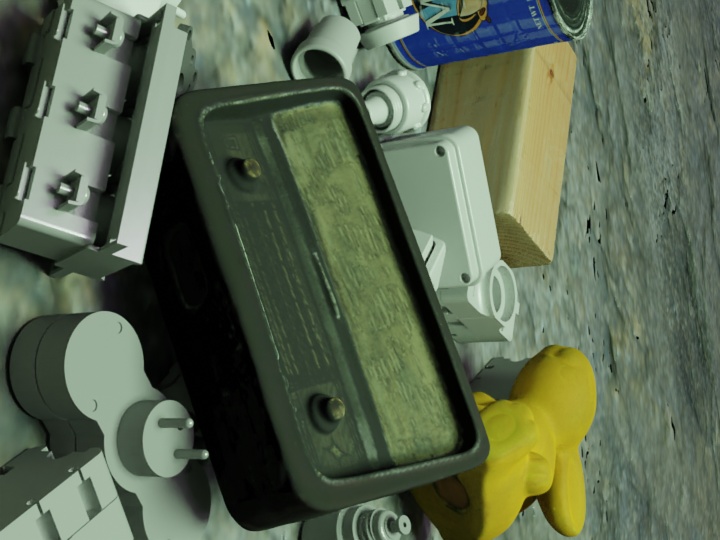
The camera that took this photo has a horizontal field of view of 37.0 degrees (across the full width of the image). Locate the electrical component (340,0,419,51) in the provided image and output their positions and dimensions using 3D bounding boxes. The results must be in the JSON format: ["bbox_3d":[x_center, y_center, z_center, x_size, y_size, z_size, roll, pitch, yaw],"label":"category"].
[{"bbox_3d":[0.015,-0.194,0.787,0.066,0.048,0.055,-39,111,-54],"label":"electrical component"}]

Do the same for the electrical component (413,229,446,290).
[{"bbox_3d":[0.000,0.000,0.691,0.061,0.096,0.061,96,19,-56],"label":"electrical component"}]

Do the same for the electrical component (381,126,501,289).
[{"bbox_3d":[0.052,-0.044,0.798,0.057,0.078,0.113,-34,115,-58],"label":"electrical component"}]

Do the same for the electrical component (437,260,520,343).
[{"bbox_3d":[0.092,0.021,0.875,0.089,0.056,0.050,41,52,-49],"label":"electrical component"}]

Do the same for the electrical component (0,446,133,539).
[{"bbox_3d":[-0.149,0.124,0.471,0.089,0.050,0.055,-39,119,-54],"label":"electrical component"}]

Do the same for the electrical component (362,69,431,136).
[{"bbox_3d":[0.018,-0.119,0.785,0.062,0.048,0.048,-28,110,-50],"label":"electrical component"}]

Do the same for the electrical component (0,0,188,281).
[{"bbox_3d":[-0.130,-0.064,0.512,0.063,0.079,0.121,20,68,-33],"label":"electrical component"}]

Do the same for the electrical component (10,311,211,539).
[{"bbox_3d":[-0.107,0.082,0.524,0.052,0.074,0.138,-52,129,-48],"label":"electrical component"}]

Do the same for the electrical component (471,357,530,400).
[{"bbox_3d":[0.127,0.118,0.926,0.089,0.050,0.055,-36,117,-54],"label":"electrical component"}]

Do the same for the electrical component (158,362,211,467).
[{"bbox_3d":[-0.086,0.076,0.586,0.055,0.048,0.066,-53,130,-59],"label":"electrical component"}]

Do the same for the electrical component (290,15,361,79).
[{"bbox_3d":[-0.022,-0.146,0.727,0.040,0.040,0.046,62,32,-33],"label":"electrical component"}]

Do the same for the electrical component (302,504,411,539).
[{"bbox_3d":[-0.002,0.169,0.688,0.040,0.078,0.040,27,54,-43],"label":"electrical component"}]

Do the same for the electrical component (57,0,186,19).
[{"bbox_3d":[-0.118,-0.157,0.565,0.079,0.044,0.077,20,70,-57],"label":"electrical component"}]
